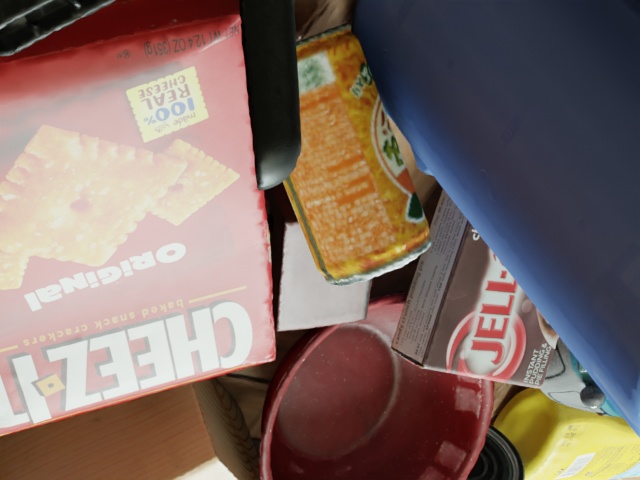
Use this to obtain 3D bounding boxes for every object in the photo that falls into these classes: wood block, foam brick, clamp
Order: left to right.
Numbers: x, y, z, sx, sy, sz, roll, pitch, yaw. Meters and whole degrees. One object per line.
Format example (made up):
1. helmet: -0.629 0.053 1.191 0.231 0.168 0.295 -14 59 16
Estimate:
1. wood block: -0.141 0.156 0.608 0.206 0.091 0.090 -29 137 3
2. clamp: -0.026 -0.104 0.385 0.120 0.039 0.171 36 80 -3
3. foam brick: -0.004 0.001 0.551 0.051 0.053 0.078 -9 132 -16

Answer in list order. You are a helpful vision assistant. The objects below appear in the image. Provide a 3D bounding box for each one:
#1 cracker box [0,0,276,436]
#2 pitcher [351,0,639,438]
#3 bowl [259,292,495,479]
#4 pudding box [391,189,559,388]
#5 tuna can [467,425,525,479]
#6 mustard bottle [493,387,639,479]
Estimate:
1. cracker box: -0.109 -0.012 0.478 0.164 0.072 0.214 -14 135 -12
2. pitcher: 0.117 -0.044 0.425 0.145 0.243 0.149 -31 137 4
3. bowl: 0.024 0.100 0.630 0.161 0.055 0.162 -10 110 -29
4. pudding box: 0.098 0.021 0.594 0.089 0.039 0.113 13 94 -34
5. tuna can: 0.093 0.157 0.715 0.086 0.086 0.034 -2 130 -22
6. mustard bottle: 0.222 0.139 0.774 0.191 0.058 0.096 3 138 -26
